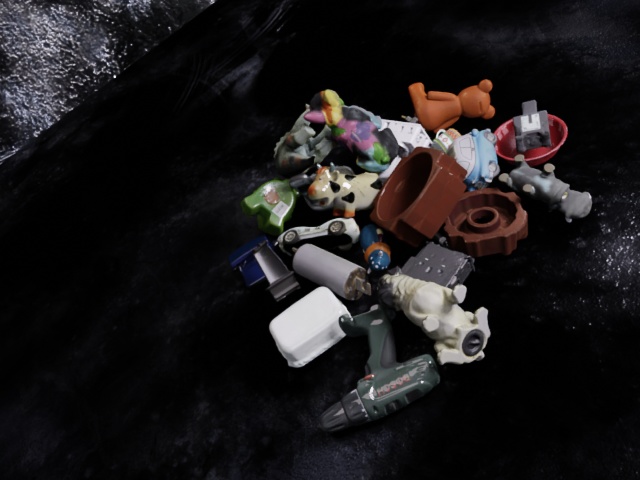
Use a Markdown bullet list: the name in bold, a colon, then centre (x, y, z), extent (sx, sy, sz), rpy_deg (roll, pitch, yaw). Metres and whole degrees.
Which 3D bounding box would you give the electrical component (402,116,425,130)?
- **electrical component**: centre (0.241, -0.278, 1.385), extent (0.078, 0.045, 0.102), rpy_deg (22, -11, 19)

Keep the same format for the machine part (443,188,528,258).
- **machine part**: centre (0.337, -0.036, 1.109), extent (0.179, 0.055, 0.179), rpy_deg (-12, 40, 10)

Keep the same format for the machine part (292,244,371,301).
- **machine part**: centre (0.021, 0.069, 1.182), extent (0.244, 0.079, 0.079), rpy_deg (23, 16, 41)

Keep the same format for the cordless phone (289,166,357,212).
- **cordless phone**: centre (0.012, -0.141, 1.308), extent (0.147, 0.088, 0.184), rpy_deg (-16, -16, 18)

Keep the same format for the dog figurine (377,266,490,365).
- **dog figurine**: centre (0.200, 0.137, 0.982), extent (0.121, 0.172, 0.191), rpy_deg (-33, 20, -15)

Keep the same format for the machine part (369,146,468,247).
- **machine part**: centre (0.210, -0.095, 1.159), extent (0.087, 0.201, 0.201), rpy_deg (34, 4, -21)

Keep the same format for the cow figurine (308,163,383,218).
- **cow figurine**: centre (0.061, -0.118, 1.241), extent (0.195, 0.127, 0.086), rpy_deg (-10, 10, -31)

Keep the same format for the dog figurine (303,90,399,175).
- **dog figurine**: centre (0.067, -0.259, 1.245), extent (0.219, 0.192, 0.108), rpy_deg (19, -57, -46)

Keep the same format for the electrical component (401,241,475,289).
- **electrical component**: centre (0.226, 0.075, 1.074), extent (0.115, 0.134, 0.058), rpy_deg (20, -29, 43)

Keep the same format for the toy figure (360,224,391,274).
- **toy figure**: centre (0.123, 0.020, 1.172), extent (0.058, 0.064, 0.155), rpy_deg (-2, 33, -5)

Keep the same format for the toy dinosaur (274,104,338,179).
- **toy dinosaur**: centre (-0.055, -0.216, 1.353), extent (0.131, 0.192, 0.405), rpy_deg (37, 24, -7)

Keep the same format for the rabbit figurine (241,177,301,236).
- **rabbit figurine**: centre (-0.123, -0.085, 1.351), extent (0.121, 0.159, 0.170), rpy_deg (29, -22, 0)

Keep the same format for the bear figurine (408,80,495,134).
- **bear figurine**: centre (0.340, -0.354, 1.386), extent (0.196, 0.120, 0.132), rpy_deg (-18, 39, 10)

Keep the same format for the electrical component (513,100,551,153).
- **electrical component**: centre (0.463, -0.251, 1.180), extent (0.075, 0.119, 0.047), rpy_deg (-10, -45, 21)

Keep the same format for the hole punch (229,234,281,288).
- **hole punch**: centre (-0.164, 0.037, 1.311), extent (0.142, 0.092, 0.116), rpy_deg (-34, 38, 0)

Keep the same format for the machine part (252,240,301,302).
- **machine part**: centre (-0.108, 0.068, 1.229), extent (0.084, 0.139, 0.039), rpy_deg (-30, -1, 6)

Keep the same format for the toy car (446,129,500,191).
- **toy car**: centre (0.334, -0.178, 1.205), extent (0.103, 0.162, 0.109), rpy_deg (13, -36, -9)

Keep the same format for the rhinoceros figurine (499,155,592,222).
- **rhinoceros figurine**: centre (0.451, -0.099, 1.082), extent (0.112, 0.073, 0.191), rpy_deg (39, 2, -41)

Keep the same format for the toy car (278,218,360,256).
- **toy car**: centre (-0.003, -0.004, 1.267), extent (0.202, 0.056, 0.073), rpy_deg (-11, -42, 20)

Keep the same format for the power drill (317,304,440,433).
- **power drill**: centre (0.088, 0.227, 0.987), extent (0.232, 0.085, 0.207), rpy_deg (-21, 39, 8)
